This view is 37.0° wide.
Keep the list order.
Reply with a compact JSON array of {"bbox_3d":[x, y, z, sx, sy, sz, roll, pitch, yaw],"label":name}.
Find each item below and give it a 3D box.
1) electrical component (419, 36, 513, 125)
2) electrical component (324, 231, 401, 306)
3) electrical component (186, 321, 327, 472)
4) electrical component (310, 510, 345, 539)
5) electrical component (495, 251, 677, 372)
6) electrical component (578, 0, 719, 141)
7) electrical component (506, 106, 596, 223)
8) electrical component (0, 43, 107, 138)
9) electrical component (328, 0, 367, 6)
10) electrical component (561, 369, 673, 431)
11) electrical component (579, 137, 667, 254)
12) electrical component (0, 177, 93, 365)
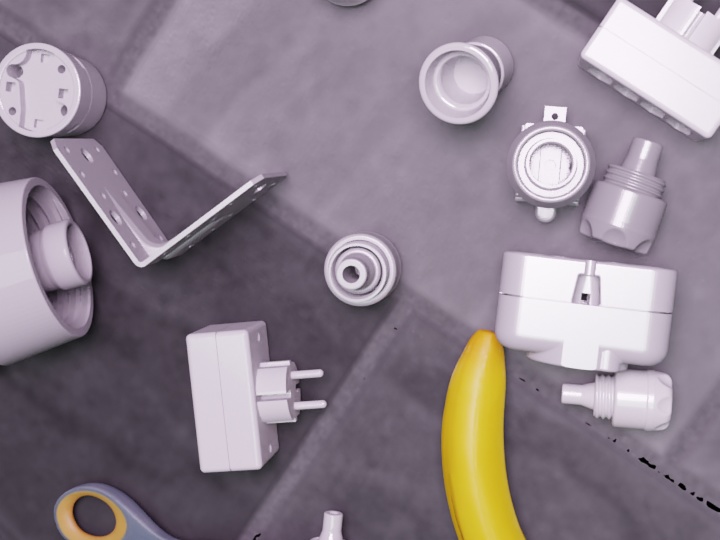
[{"bbox_3d":[0.063,-0.110,0.605,0.044,0.065,0.044,7,112,19],"label":"electrical component"},{"bbox_3d":[0.000,0.000,0.626,0.043,0.062,0.043,1,95,9],"label":"electrical component"},{"bbox_3d":[-0.058,0.074,0.649,0.076,0.047,0.083,-5,94,9],"label":"electrical component"},{"bbox_3d":[-0.019,0.178,0.658,0.035,0.035,0.061,6,93,9],"label":"electrical component"},{"bbox_3d":[0.126,0.024,0.610,0.095,0.054,0.059,7,93,9],"label":"electrical component"},{"bbox_3d":[0.177,-0.125,0.594,0.083,0.047,0.075,34,99,5],"label":"electrical component"},{"bbox_3d":[0.108,-0.059,0.607,0.048,0.055,0.066,5,95,9],"label":"electrical component"},{"bbox_3d":[-0.187,-0.108,0.656,0.055,0.047,0.055,1,95,9],"label":"electrical component"},{"bbox_3d":[-0.010,-0.176,0.614,0.043,0.062,0.043,1,95,9],"label":"electrical component"},{"bbox_3d":[0.148,0.074,0.622,0.061,0.035,0.035,3,95,12],"label":"electrical component"},{"bbox_3d":[0.153,-0.043,0.607,0.043,0.043,0.062,19,96,7],"label":"electrical component"},{"bbox_3d":[-0.195,-0.003,0.638,0.060,0.108,0.108,-15,92,4],"label":"electrical component"}]
